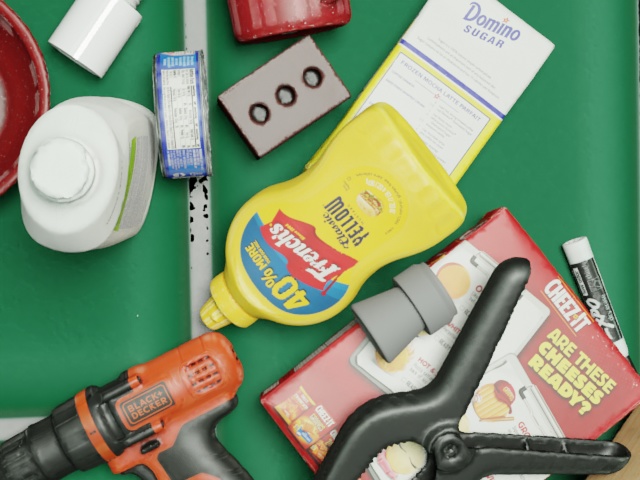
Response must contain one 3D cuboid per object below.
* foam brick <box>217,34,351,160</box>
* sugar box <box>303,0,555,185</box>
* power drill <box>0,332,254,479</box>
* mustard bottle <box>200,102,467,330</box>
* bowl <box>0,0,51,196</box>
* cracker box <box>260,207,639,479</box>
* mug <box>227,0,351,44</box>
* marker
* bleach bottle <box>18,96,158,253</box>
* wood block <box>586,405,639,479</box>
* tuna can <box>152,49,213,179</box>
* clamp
[{"bbox_3d":[-0.025,-0.098,0.739,0.078,0.051,0.053,-35,95,-4],"label":"foam brick"},{"bbox_3d":[0.075,-0.091,0.753,0.093,0.048,0.176,37,85,-4],"label":"sugar box"},{"bbox_3d":[-0.109,0.180,0.735,0.184,0.057,0.187,-27,95,-1],"label":"power drill"},{"bbox_3d":[-0.005,0.001,0.708,0.192,0.058,0.096,-37,97,19],"label":"mustard bottle"},{"bbox_3d":[-0.259,-0.094,0.713,0.162,0.055,0.162,0,91,-6],"label":"bowl"},{"bbox_3d":[0.090,0.107,0.743,0.213,0.072,0.164,-38,91,-4],"label":"cracker box"},{"bbox_3d":[-0.017,-0.179,0.710,0.093,0.117,0.081,-16,99,-40],"label":"mug"},{"bbox_3d":[0.207,0.056,0.783,0.020,0.020,0.121,-22,94,-5],"label":"marker"},{"bbox_3d":[-0.136,-0.045,0.629,0.068,0.251,0.102,7,91,-6],"label":"bleach bottle"},{"bbox_3d":[0.242,0.170,0.711,0.091,0.090,0.205,49,58,-5],"label":"wood block"},{"bbox_3d":[-0.092,-0.084,0.716,0.033,0.086,0.086,-4,92,-4],"label":"tuna can"},{"bbox_3d":[0.088,0.132,0.681,0.210,0.036,0.164,-37,105,2],"label":"clamp"}]
